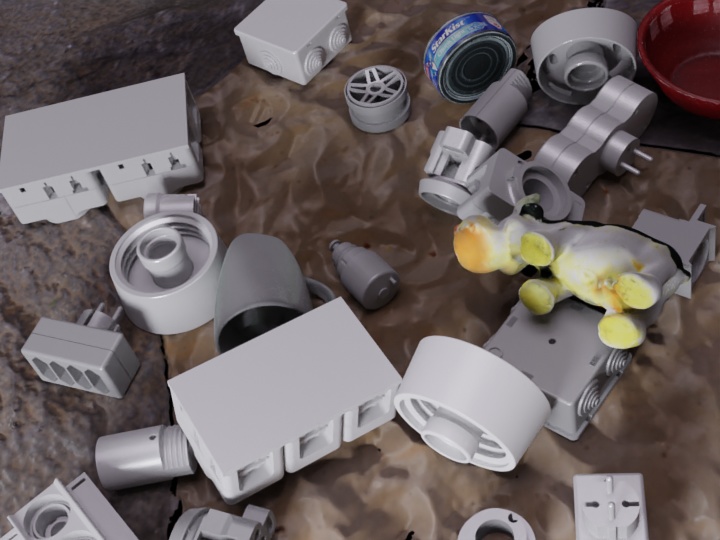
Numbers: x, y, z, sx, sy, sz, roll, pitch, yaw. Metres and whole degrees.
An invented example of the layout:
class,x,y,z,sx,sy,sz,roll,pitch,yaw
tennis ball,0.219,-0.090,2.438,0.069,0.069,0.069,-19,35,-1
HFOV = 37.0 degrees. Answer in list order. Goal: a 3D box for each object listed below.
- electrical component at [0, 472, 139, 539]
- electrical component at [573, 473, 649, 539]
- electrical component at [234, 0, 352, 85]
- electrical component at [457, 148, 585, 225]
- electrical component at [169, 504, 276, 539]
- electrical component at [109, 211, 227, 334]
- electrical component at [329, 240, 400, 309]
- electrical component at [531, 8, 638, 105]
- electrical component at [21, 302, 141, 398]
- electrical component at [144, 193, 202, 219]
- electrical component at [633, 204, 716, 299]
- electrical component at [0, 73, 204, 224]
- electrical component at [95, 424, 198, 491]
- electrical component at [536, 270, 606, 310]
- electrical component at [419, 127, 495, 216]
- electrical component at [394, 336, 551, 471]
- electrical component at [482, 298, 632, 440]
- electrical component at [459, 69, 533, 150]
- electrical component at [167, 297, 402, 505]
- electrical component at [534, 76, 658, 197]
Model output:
class,x,y,z,sx,sy,sz,roll,pitch,yaw
electrical component,-0.195,0.216,0.775,0.079,0.063,0.121,-39,53,-18
electrical component,0.168,0.165,0.720,0.047,0.076,0.065,-3,51,11
electrical component,-0.068,-0.247,1.128,0.100,0.048,0.099,27,62,30
electrical component,0.136,-0.053,0.888,0.089,0.056,0.050,30,55,-15
electrical component,-0.102,0.203,0.768,0.057,0.058,0.078,11,55,18
electrical component,-0.168,-0.004,0.949,0.108,0.060,0.108,-7,51,8
electrical component,0.000,0.000,0.918,0.040,0.040,0.078,-35,52,-15
electrical component,0.208,-0.201,0.996,0.099,0.099,0.064,-3,57,11
electrical component,-0.230,0.059,0.921,0.083,0.047,0.075,10,54,20
electrical component,-0.174,-0.053,1.004,0.046,0.040,0.040,-3,51,5
electrical component,0.248,-0.016,0.869,0.064,0.042,0.081,23,60,31
electrical component,-0.252,-0.117,1.060,0.186,0.060,0.105,-13,50,3
electrical component,-0.160,0.144,0.838,0.081,0.043,0.043,-11,50,4
electrical component,0.175,0.007,0.870,0.065,0.044,0.044,9,54,26
electrical component,0.086,-0.082,0.945,0.058,0.078,0.057,20,80,27
electrical component,0.076,0.103,0.776,0.108,0.108,0.060,21,66,27
electrical component,0.148,0.067,0.822,0.100,0.048,0.099,26,61,30
electrical component,0.133,-0.153,1.007,0.043,0.043,0.081,26,62,30
electrical component,-0.056,0.099,0.814,0.150,0.061,0.089,-26,58,-20
electrical component,0.220,-0.107,0.942,0.074,0.052,0.138,35,67,28
